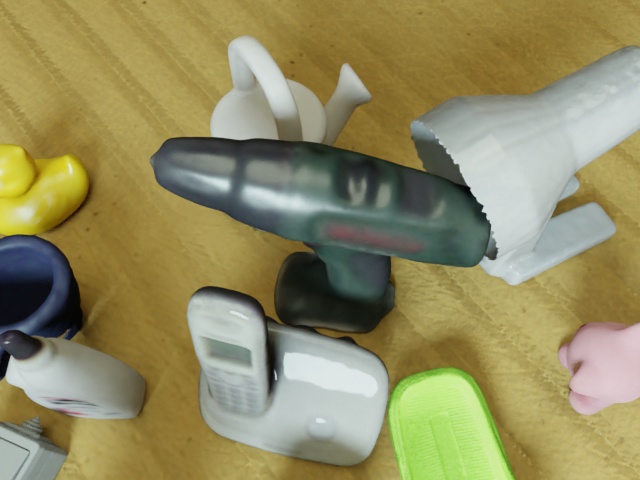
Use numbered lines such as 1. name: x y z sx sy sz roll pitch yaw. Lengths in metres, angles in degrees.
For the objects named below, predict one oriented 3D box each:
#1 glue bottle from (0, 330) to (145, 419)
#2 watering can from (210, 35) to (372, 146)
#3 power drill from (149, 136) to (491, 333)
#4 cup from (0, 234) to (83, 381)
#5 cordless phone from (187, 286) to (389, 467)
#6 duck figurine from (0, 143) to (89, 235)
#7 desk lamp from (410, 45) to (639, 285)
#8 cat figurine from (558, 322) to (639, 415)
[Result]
1. glue bottle: -0.186 0.096 0.415 0.078 0.173 0.037 -1 63 0
2. watering can: -0.038 -0.099 0.504 0.100 0.194 0.173 35 68 17
3. power drill: 0.004 0.002 0.444 0.229 0.208 0.075 5 63 3
4. cup: -0.240 0.067 0.474 0.091 0.095 0.118 2 63 1
5. cordless phone: -0.022 0.095 0.409 0.147 0.185 0.094 10 63 5
6. duck figurine: -0.280 -0.058 0.543 0.105 0.086 0.077 -30 66 -14
7. desk lamp: 0.172 -0.053 0.469 0.203 0.213 0.117 -24 65 -12
8. cat figurine: 0.243 0.096 0.447 0.128 0.118 0.067 -2 63 -1
